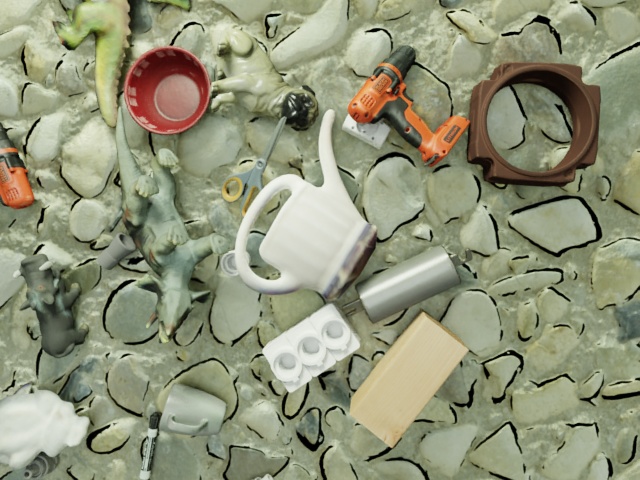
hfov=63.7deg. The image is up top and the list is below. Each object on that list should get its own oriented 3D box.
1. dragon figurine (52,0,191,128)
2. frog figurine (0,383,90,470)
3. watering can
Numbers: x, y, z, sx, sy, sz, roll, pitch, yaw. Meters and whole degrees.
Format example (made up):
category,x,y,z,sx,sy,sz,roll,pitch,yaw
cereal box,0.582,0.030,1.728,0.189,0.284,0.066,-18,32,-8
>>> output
category,x,y,z,sx,sy,sz,roll,pitch,yaw
dragon figurine,-0.356,-0.435,0.942,0.243,0.123,0.407,-21,100,-3
frog figurine,-0.509,0.343,0.924,0.160,0.120,0.139,18,72,16
watering can,0.003,-0.045,0.898,0.225,0.103,0.350,32,82,3
